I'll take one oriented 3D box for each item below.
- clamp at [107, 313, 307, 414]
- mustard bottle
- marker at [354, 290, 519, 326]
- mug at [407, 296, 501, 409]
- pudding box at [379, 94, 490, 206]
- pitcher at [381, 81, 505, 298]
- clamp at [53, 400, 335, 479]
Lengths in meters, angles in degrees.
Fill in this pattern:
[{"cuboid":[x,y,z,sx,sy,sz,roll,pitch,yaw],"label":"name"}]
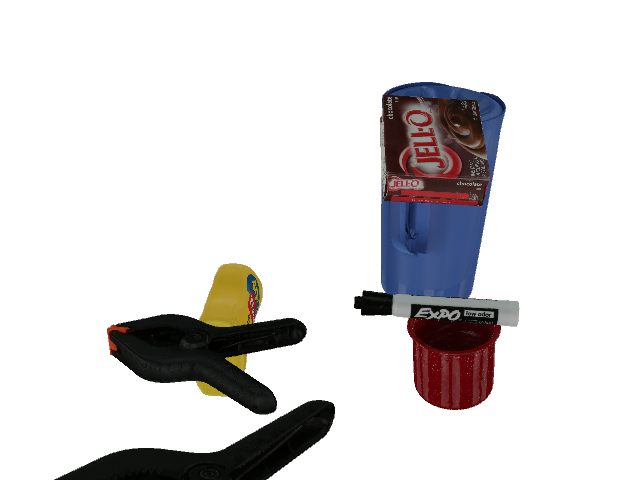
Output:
[{"cuboid":[-0.097,0.092,0.925,0.172,0.039,0.120,14,26,17],"label":"clamp"},{"cuboid":[-0.099,0.080,1.172,0.058,0.096,0.191,2,27,4],"label":"mustard bottle"},{"cuboid":[0.085,0.050,0.791,0.121,0.020,0.020,4,0,4],"label":"marker"},{"cuboid":[0.142,0.111,1.089,0.093,0.081,0.117,18,39,30],"label":"mug"},{"cuboid":[0.099,-0.082,0.954,0.090,0.039,0.113,3,43,-3],"label":"pudding box"},{"cuboid":[0.123,-0.044,1.193,0.149,0.243,0.145,-6,28,-16],"label":"pitcher"},{"cuboid":[-0.058,0.136,0.578,0.209,0.036,0.165,0,19,-14],"label":"clamp"}]
